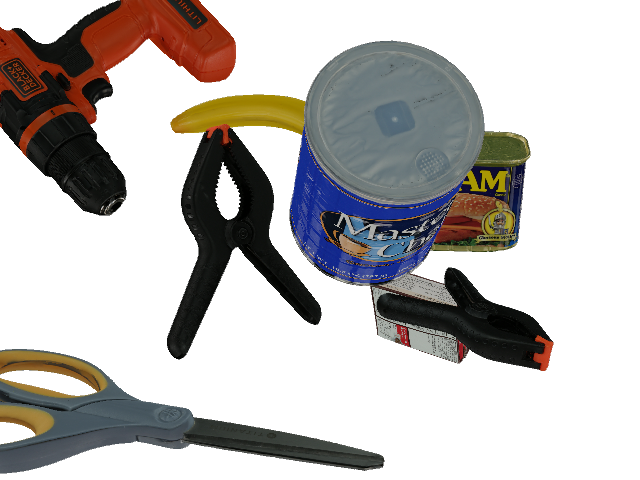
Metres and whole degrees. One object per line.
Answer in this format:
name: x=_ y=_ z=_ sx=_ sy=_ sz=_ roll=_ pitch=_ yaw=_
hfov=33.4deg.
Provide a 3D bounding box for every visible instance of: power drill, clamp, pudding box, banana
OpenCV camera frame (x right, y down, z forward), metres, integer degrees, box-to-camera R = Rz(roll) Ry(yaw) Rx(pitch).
power drill: x=-0.158 y=-0.123 z=0.824 sx=0.187 sy=0.184 sz=0.057 roll=-34 pitch=-15 yaw=-30
clamp: x=0.153 y=0.073 z=1.031 sx=0.172 sy=0.039 sz=0.120 roll=24 pitch=36 yaw=29
pudding box: x=0.116 y=0.085 z=1.227 sx=0.114 sy=0.090 sz=0.039 roll=16 pitch=46 yaw=27
banana: x=-0.074 y=-0.142 z=1.238 sx=0.198 sy=0.037 sz=0.069 roll=8 pitch=41 yaw=16
clamp: x=-0.072 y=-0.002 z=0.993 sx=0.164 sy=0.210 sz=0.036 roll=-3 pitch=0 yaw=-37

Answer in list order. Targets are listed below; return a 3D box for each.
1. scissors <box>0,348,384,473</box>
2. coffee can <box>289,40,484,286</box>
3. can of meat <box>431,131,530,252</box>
scissors: x=-0.083 y=0.088 z=0.464 sx=0.202 sy=0.016 sz=0.096 roll=14 pitch=27 yaw=26
coffee can: x=0.036 y=-0.043 z=0.663 sx=0.102 sy=0.103 sz=0.140 roll=0 pitch=-22 yaw=-5
can of meat: x=0.113 y=-0.039 z=0.859 sx=0.102 sy=0.084 sz=0.057 roll=2 pitch=29 yaw=3
